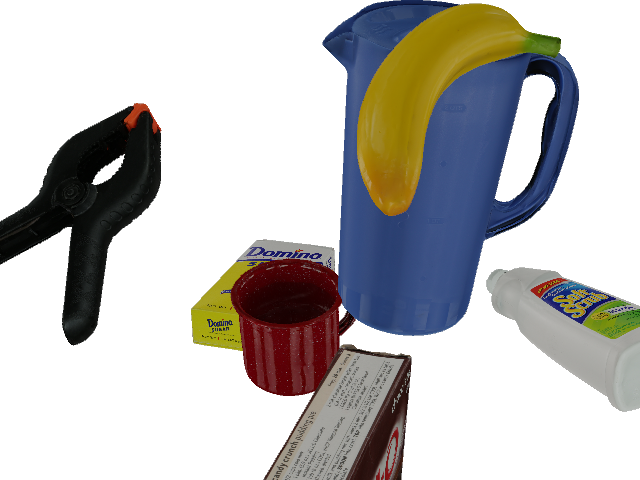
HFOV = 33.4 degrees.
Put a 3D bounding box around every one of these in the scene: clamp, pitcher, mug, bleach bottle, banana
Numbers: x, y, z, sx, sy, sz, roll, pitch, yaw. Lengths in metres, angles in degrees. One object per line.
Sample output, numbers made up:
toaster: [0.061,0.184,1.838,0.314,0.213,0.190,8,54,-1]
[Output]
clamp: [-0.168,-0.020,0.701,0.120,0.171,0.039,16,-29,15]
pitcher: [0.087,-0.051,0.816,0.144,0.243,0.149,-20,38,-36]
mug: [-0.016,0.070,0.894,0.117,0.081,0.093,-24,40,-28]
bleach bottle: [0.241,0.080,1.044,0.102,0.068,0.251,-16,22,-24]
banana: [0.065,-0.086,0.587,0.070,0.037,0.197,27,49,22]

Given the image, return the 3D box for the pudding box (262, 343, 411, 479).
pudding box: [0.008,0.112,0.468,0.039,0.090,0.113,10,29,13]

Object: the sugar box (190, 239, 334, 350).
sugar box: [-0.054,0.053,1.086,0.093,0.048,0.176,6,27,16]
